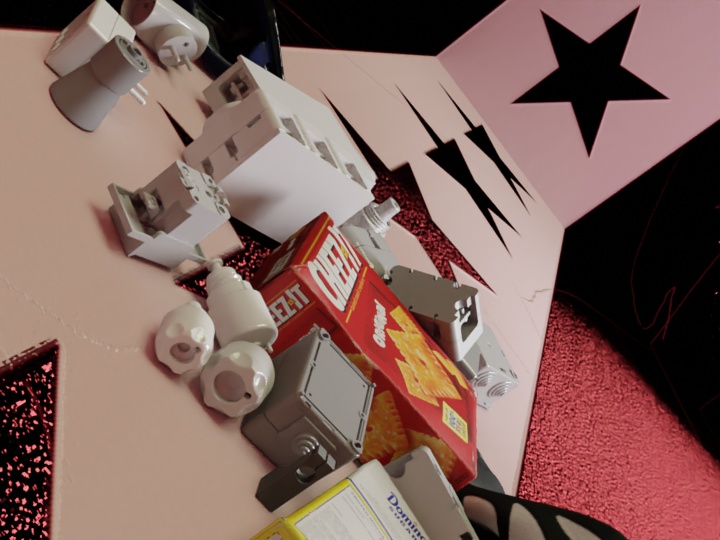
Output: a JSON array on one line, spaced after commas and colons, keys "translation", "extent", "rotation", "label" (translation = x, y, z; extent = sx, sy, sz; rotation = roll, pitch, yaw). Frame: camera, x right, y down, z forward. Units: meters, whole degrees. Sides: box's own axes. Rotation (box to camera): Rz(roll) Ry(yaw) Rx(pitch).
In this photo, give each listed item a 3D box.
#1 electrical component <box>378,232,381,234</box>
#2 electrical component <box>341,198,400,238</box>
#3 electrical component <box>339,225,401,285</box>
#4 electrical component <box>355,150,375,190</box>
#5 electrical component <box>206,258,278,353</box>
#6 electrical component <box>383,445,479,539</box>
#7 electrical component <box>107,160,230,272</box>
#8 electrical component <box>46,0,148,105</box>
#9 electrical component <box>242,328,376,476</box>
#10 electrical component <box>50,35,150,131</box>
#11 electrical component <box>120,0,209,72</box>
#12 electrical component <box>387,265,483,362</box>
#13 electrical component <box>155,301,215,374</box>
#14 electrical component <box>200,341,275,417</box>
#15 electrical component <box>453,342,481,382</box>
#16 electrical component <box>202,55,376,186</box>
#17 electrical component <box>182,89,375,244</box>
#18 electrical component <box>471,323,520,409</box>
[{"translation": [0.019, 0.000, 1.097], "extent": [0.065, 0.044, 0.044], "rotation": [57, 16, -5], "label": "electrical component"}, {"translation": [0.014, -0.052, 1.149], "extent": [0.048, 0.062, 0.048], "rotation": [48, 17, -19], "label": "electrical component"}, {"translation": [0.000, 0.000, 1.017], "extent": [0.059, 0.054, 0.095], "rotation": [58, 17, 16], "label": "electrical component"}, {"translation": [-0.026, -0.129, 1.231], "extent": [0.077, 0.043, 0.079], "rotation": [39, 22, -41], "label": "electrical component"}, {"translation": [-0.087, 0.026, 0.746], "extent": [0.040, 0.040, 0.078], "rotation": [26, 31, -58], "label": "electrical component"}, {"translation": [0.047, 0.175, 0.764], "extent": [0.089, 0.050, 0.055], "rotation": [61, 2, 8], "label": "electrical component"}, {"translation": [-0.127, -0.038, 0.726], "extent": [0.081, 0.064, 0.042], "rotation": [25, 31, -58], "label": "electrical component"}, {"translation": [-0.191, -0.157, 0.823], "extent": [0.076, 0.047, 0.065], "rotation": [45, 18, -25], "label": "electrical component"}, {"translation": [-0.036, 0.097, 0.715], "extent": [0.061, 0.061, 0.096], "rotation": [48, 25, -17], "label": "electrical component"}, {"translation": [-0.183, -0.136, 0.770], "extent": [0.044, 0.065, 0.044], "rotation": [47, 17, -20], "label": "electrical component"}, {"translation": [-0.175, -0.215, 0.994], "extent": [0.077, 0.044, 0.079], "rotation": [29, 29, -55], "label": "electrical component"}, {"translation": [0.060, 0.041, 0.965], "extent": [0.050, 0.089, 0.055], "rotation": [-47, 140, -36], "label": "electrical component"}, {"translation": [-0.108, 0.037, 0.674], "extent": [0.035, 0.035, 0.061], "rotation": [47, 15, -20], "label": "electrical component"}, {"translation": [-0.075, 0.066, 0.690], "extent": [0.043, 0.043, 0.062], "rotation": [52, 14, -3], "label": "electrical component"}, {"translation": [0.072, 0.085, 1.028], "extent": [0.061, 0.062, 0.096], "rotation": [51, 16, -7], "label": "electrical component"}, {"translation": [-0.071, -0.128, 1.075], "extent": [0.105, 0.060, 0.186], "rotation": [59, 17, 20], "label": "electrical component"}, {"translation": [-0.070, -0.084, 0.933], "extent": [0.150, 0.089, 0.061], "rotation": [30, 28, -54], "label": "electrical component"}, {"translation": [0.123, 0.094, 1.174], "extent": [0.100, 0.048, 0.099], "rotation": [32, 27, -50], "label": "electrical component"}]
